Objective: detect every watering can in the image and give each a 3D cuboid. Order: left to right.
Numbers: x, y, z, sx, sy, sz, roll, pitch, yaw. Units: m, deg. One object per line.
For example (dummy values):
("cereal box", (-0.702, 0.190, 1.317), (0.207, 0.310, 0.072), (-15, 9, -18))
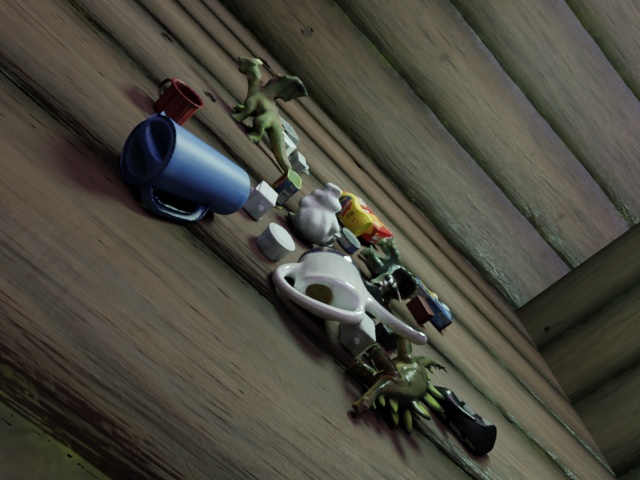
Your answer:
("watering can", (0.060, 0.121, 1.131), (0.347, 0.102, 0.228), (21, 22, -8))

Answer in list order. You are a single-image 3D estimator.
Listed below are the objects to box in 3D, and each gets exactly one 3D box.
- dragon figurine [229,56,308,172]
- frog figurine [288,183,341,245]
("dragon figurine", (-0.148, -0.433, 1.683), (0.412, 0.241, 0.122), (48, 11, 6))
("frog figurine", (0.004, -0.070, 1.394), (0.137, 0.158, 0.124), (47, 17, -7))
